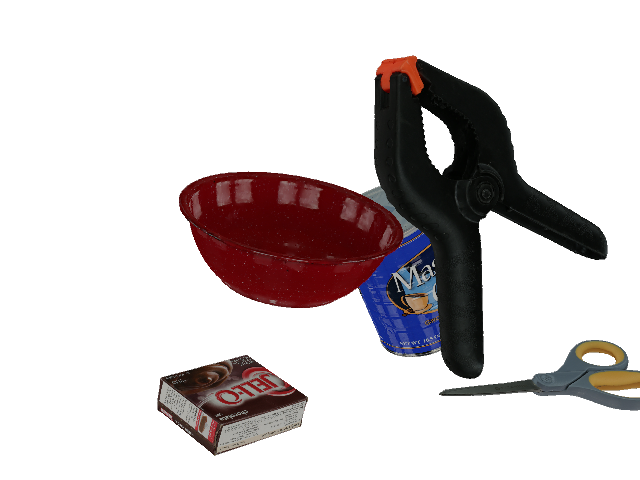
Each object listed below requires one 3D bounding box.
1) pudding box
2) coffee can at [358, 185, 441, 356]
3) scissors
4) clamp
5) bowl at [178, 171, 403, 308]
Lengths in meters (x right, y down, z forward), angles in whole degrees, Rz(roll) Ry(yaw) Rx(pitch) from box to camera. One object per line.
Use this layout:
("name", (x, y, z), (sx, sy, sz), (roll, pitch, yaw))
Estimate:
("pudding box", (-0.082, 0.152, 0.999), (0.090, 0.039, 0.113), (28, 27, 38))
("coffee can", (0.083, 0.028, 1.044), (0.103, 0.140, 0.103), (-18, 30, 10))
("scissors", (0.194, 0.112, 0.916), (0.201, 0.016, 0.096), (6, 28, -6))
("clamp", (0.074, -0.014, 0.562), (0.120, 0.171, 0.039), (-50, 20, -22))
("bowl", (-0.025, 0.004, 0.766), (0.162, 0.055, 0.162), (9, 22, -4))
